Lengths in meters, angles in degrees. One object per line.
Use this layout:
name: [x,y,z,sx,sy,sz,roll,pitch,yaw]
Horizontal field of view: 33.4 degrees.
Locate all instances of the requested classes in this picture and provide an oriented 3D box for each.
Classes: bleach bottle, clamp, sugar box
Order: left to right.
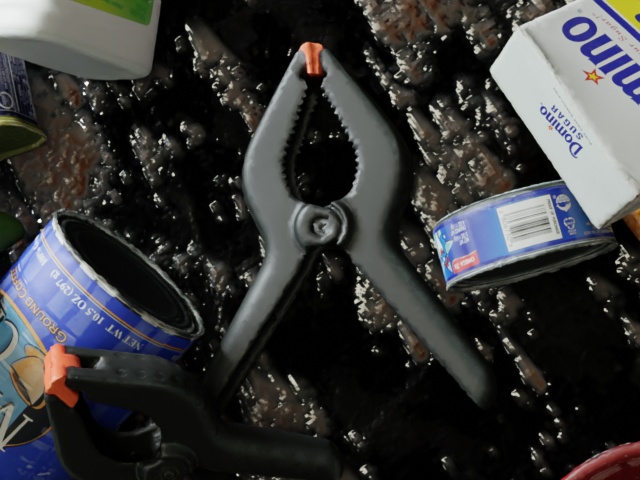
bleach bottle: [-0.125,-0.223,0.600,0.068,0.102,0.251,5,86,37]
clamp: [-0.082,0.117,0.548,0.171,0.039,0.120,36,100,-28]
clamp: [-0.004,0.001,0.579,0.165,0.036,0.210,-12,83,12]
sugar box: [0.177,-0.085,0.492,0.176,0.048,0.093,-27,76,-21]

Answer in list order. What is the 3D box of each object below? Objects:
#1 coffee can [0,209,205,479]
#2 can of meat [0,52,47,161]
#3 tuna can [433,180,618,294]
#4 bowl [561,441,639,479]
coffee can: [-0.146,0.069,0.579,0.103,0.102,0.140,43,96,15]
can of meat: [-0.224,-0.088,0.639,0.102,0.057,0.084,-17,79,13]
tuna can: [0.100,-0.001,0.526,0.086,0.086,0.034,-17,79,13]
bowl: [0.173,0.172,0.505,0.162,0.055,0.162,-1,85,15]
